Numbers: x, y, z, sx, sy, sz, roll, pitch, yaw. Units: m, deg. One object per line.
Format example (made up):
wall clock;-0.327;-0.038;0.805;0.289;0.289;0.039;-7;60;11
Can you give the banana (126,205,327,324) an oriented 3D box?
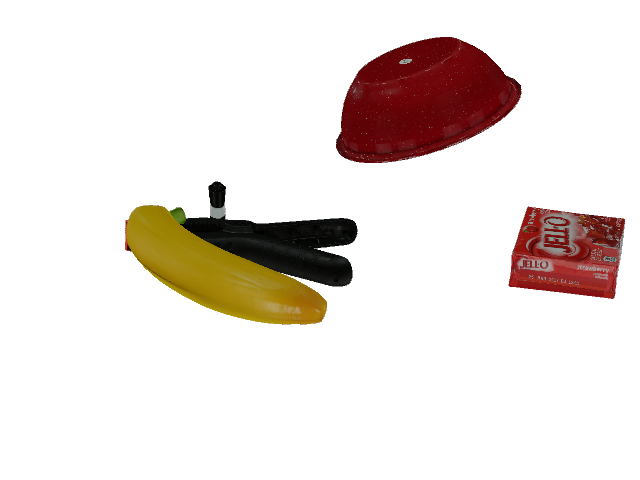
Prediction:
banana;-0.076;0.010;0.687;0.069;0.037;0.198;-16;29;-30

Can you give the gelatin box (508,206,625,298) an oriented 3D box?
gelatin box;0.179;0.007;0.769;0.073;0.030;0.089;8;25;16

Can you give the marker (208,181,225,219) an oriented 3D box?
marker;-0.115;-0.016;1.193;0.020;0.121;0.020;2;41;-2

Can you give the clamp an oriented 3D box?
clamp;-0.065;0.005;0.921;0.210;0.036;0.164;2;13;-4

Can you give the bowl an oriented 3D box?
bowl;0.081;-0.125;0.885;0.162;0.055;0.162;-18;24;8
